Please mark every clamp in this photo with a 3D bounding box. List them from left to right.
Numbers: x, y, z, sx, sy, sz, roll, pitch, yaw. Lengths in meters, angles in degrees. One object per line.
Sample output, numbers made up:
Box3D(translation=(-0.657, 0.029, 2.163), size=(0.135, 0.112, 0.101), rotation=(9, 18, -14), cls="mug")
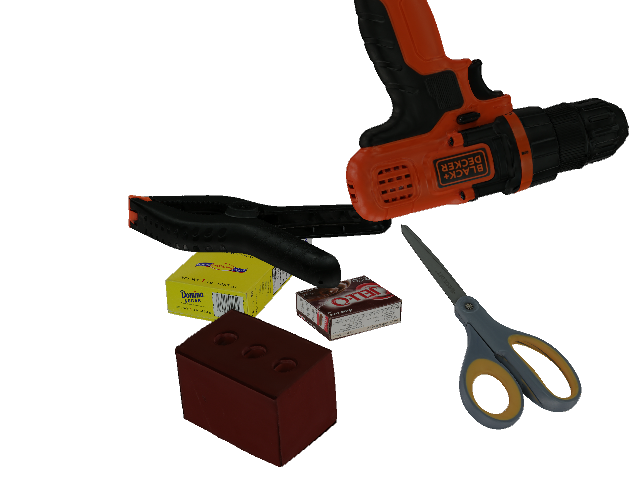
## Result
Box3D(translation=(-0.057, -0.007, 0.834), size=(0.210, 0.036, 0.164), rotation=(6, 17, 9), cls="clamp")

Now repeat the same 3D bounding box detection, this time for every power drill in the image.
Box3D(translation=(0.091, -0.117, 0.660), size=(0.184, 0.187, 0.057), rotation=(-15, 8, -9), cls="power drill")

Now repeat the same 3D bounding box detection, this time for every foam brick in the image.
Box3D(translation=(-0.037, 0.083, 0.612), size=(0.078, 0.051, 0.052), rotation=(19, 35, 32), cls="foam brick")

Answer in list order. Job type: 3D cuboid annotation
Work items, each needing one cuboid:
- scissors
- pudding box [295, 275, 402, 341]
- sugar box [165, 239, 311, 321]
Box3D(translation=(0.105, 0.068, 0.809), size=(0.096, 0.016, 0.202), rotation=(-35, 60, -29), cls="scissors")
Box3D(translation=(0.037, 0.087, 1.398), size=(0.113, 0.039, 0.090), rotation=(-14, 25, -27), cls="pudding box")
Box3D(translation=(-0.082, 0.027, 1.132), size=(0.093, 0.048, 0.176), rotation=(9, 30, 18), cls="sugar box")
